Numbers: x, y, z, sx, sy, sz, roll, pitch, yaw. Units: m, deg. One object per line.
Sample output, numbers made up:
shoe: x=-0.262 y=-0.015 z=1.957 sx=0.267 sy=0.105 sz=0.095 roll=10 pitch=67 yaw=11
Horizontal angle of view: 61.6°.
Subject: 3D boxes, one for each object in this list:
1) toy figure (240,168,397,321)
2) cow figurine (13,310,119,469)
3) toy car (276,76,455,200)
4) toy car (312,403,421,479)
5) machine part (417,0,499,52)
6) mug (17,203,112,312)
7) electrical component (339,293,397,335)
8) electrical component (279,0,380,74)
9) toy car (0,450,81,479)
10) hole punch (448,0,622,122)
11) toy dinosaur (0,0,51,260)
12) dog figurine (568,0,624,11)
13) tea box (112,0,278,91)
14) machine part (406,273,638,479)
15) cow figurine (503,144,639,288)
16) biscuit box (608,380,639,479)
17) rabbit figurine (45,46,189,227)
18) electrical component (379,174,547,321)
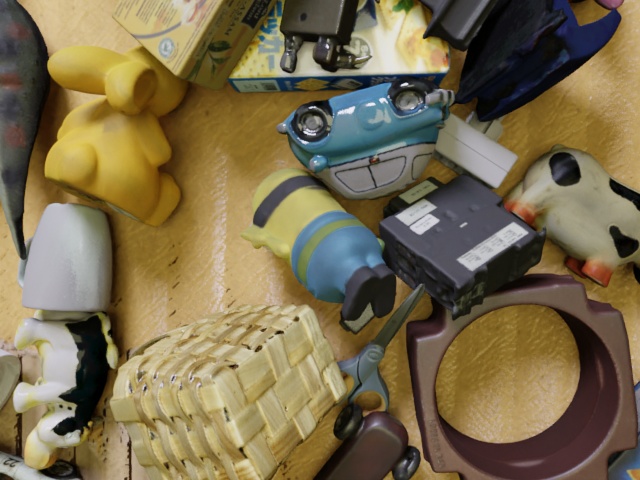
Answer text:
toy figure: x=0.002 y=-0.001 z=0.504 sx=0.089 sy=0.082 sz=0.180 roll=-55 pitch=46 yaw=5
cow figurine: x=-0.262 y=0.156 z=0.566 sx=0.098 sy=0.068 sz=0.167 roll=2 pitch=95 yaw=-4
toy car: x=0.049 y=-0.090 z=0.508 sx=0.162 sy=0.109 sz=0.102 roll=-8 pitch=100 yaw=20
toy car: x=0.019 y=0.261 z=0.565 sx=0.089 sy=0.053 sz=0.202 roll=34 pitch=103 yaw=-3
machine part: x=0.093 y=-0.233 z=0.473 sx=0.139 sy=0.039 sz=0.084 roll=37 pitch=99 yaw=-3
mug: x=-0.263 y=0.017 z=0.556 sx=0.110 sy=0.080 sz=0.107 roll=5 pitch=85 yaw=28
electrical component: x=0.045 y=0.065 z=0.532 sx=0.021 sy=0.094 sz=0.063 roll=44 pitch=93 yaw=-5
electrical component: x=0.009 y=-0.197 z=0.476 sx=0.078 sy=0.045 sz=0.102 roll=9 pitch=92 yaw=30
toy car: x=-0.347 y=0.264 z=0.579 sx=0.202 sy=0.056 sz=0.073 roll=18 pitch=94 yaw=0
hole punch: x=0.193 y=-0.165 z=0.483 sx=0.092 sy=0.142 sz=0.116 roll=31 pitch=64 yaw=-16
toy dinosaur: x=-0.346 y=-0.194 z=0.523 sx=0.192 sy=0.131 sz=0.404 roll=-37 pitch=97 yaw=5
dog figurine: x=0.192 y=-0.296 z=0.481 sx=0.191 sy=0.108 sz=0.219 roll=-20 pitch=94 yaw=-34
tea box: x=-0.091 y=-0.229 z=0.463 sx=0.098 sy=0.068 sz=0.169 roll=45 pitch=110 yaw=15
machine part: x=0.193 y=0.140 z=0.538 sx=0.201 sy=0.087 sz=0.201 roll=-9 pitch=95 yaw=3
cow figurine: x=0.291 y=-0.020 z=0.527 sx=0.195 sy=0.085 sz=0.127 roll=37 pitch=100 yaw=0
biscuit box: x=0.309 y=0.233 z=0.552 sx=0.063 sy=0.059 sz=0.202 roll=40 pitch=95 yaw=-1
rabbit figurine: x=-0.191 y=-0.119 z=0.515 sx=0.122 sy=0.162 sz=0.173 roll=24 pitch=77 yaw=12
electrical component: x=0.123 y=-0.003 z=0.509 sx=0.115 sy=0.134 sz=0.058 roll=-27 pitch=137 yaw=-20
